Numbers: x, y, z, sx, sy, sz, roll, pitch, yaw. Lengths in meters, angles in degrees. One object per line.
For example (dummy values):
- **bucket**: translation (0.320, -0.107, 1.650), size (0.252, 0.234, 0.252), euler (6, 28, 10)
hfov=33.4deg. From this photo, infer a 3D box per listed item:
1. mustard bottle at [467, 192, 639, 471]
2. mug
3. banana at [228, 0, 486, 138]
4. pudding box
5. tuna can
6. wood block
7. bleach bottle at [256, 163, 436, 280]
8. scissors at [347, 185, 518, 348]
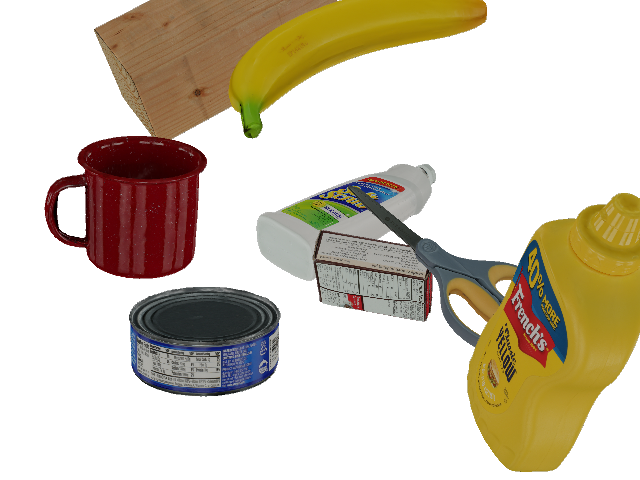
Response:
- **mustard bottle**: translation (0.139, 0.045, 0.607), size (0.058, 0.096, 0.192), euler (3, -42, -12)
- **mug**: translation (-0.143, -0.023, 0.786), size (0.117, 0.081, 0.093), euler (-6, 27, -24)
- **banana**: translation (0.014, -0.119, 0.665), size (0.197, 0.070, 0.037), euler (-31, -27, -25)
- **pudding box**: translation (0.052, 0.035, 1.032), size (0.113, 0.039, 0.090), euler (8, -30, 10)
- **tuna can**: translation (-0.066, 0.057, 0.611), size (0.086, 0.034, 0.086), euler (1, 18, -1)
- **wood block**: translation (-0.091, -0.190, 0.999), size (0.206, 0.090, 0.091), euler (-30, -37, -12)
- **bleach bottle**: translation (0.046, -0.039, 1.326), size (0.250, 0.068, 0.103), euler (-30, 44, -35)
- **scissors**: translation (0.107, 0.010, 0.853), size (0.096, 0.016, 0.202), euler (-14, 48, -21)
